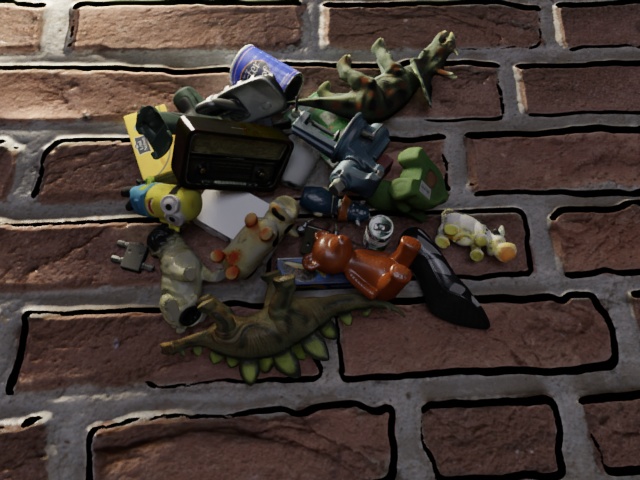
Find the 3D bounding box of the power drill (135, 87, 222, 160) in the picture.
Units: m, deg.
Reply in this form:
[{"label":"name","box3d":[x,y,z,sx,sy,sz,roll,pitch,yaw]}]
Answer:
[{"label":"power drill","box3d":[-0.270,-0.224,1.145,0.207,0.086,0.232,-25,79,-49]}]

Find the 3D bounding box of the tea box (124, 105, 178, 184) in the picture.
[{"label":"tea box","box3d":[-0.360,-0.203,1.191,0.098,0.068,0.169,-21,74,-9]}]

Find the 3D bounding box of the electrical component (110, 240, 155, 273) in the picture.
[{"label":"electrical component","box3d":[-0.388,0.035,1.128,0.094,0.021,0.063,15,70,3]}]

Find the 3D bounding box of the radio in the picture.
[{"label":"radio","box3d":[-0.179,-0.169,1.088,0.229,0.131,0.073,1,37,-34]}]

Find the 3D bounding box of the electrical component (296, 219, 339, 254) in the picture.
[{"label":"electrical component","box3d":[-0.004,-0.003,1.150,0.102,0.045,0.078,10,99,4]}]

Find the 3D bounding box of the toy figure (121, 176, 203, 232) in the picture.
[{"label":"toy figure","box3d":[-0.324,-0.083,1.101,0.180,0.082,0.089,13,58,32]}]

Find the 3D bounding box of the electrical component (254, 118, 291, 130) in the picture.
[{"label":"electrical component","box3d":[-0.120,-0.236,1.211,0.119,0.074,0.048,-10,70,-8]}]

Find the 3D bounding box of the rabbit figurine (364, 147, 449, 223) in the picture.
[{"label":"rabbit figurine","box3d":[0.178,-0.108,1.149,0.159,0.170,0.121,24,67,-38]}]

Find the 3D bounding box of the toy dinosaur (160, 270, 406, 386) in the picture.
[{"label":"toy dinosaur","box3d":[-0.072,0.159,1.031,0.472,0.105,0.198,-16,102,-3]}]

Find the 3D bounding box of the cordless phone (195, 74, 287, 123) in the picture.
[{"label":"cordless phone","box3d":[-0.167,-0.295,1.123,0.147,0.184,0.088,-14,96,24]}]

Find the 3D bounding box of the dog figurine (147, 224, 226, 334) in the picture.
[{"label":"dog figurine","box3d":[-0.300,0.074,1.095,0.191,0.121,0.172,33,95,38]}]

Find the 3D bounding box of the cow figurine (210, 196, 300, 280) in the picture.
[{"label":"cow figurine","box3d":[-0.111,-0.004,1.049,0.085,0.127,0.195,41,88,14]}]

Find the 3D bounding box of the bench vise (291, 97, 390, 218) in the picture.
[{"label":"bench vise","box3d":[0.032,-0.192,1.116,0.241,0.128,0.223,32,66,6]}]

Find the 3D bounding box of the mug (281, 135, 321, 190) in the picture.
[{"label":"mug","box3d":[-0.060,-0.172,1.187,0.110,0.081,0.107,18,77,-4]}]

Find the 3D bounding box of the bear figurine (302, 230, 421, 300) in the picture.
[{"label":"bear figurine","box3d":[0.075,0.031,1.033,0.196,0.132,0.120,30,47,2]}]

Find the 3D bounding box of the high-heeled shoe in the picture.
[{"label":"high-heeled shoe","box3d":[0.263,0.078,1.133,0.248,0.086,0.145,38,41,-7]}]

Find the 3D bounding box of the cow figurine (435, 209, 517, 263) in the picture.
[{"label":"cow figurine","box3d":[0.337,-0.009,1.151,0.167,0.068,0.098,20,39,3]}]

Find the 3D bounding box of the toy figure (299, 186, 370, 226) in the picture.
[{"label":"toy figure","box3d":[0.033,-0.075,1.167,0.154,0.058,0.064,18,108,0]}]

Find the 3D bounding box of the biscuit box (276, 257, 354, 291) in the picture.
[{"label":"biscuit box","box3d":[0.011,0.069,1.112,0.203,0.062,0.059,-2,72,-3]}]

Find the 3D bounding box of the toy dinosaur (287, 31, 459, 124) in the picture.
[{"label":"toy dinosaur","box3d":[0.132,-0.338,1.235,0.405,0.131,0.192,-34,74,-10]}]
